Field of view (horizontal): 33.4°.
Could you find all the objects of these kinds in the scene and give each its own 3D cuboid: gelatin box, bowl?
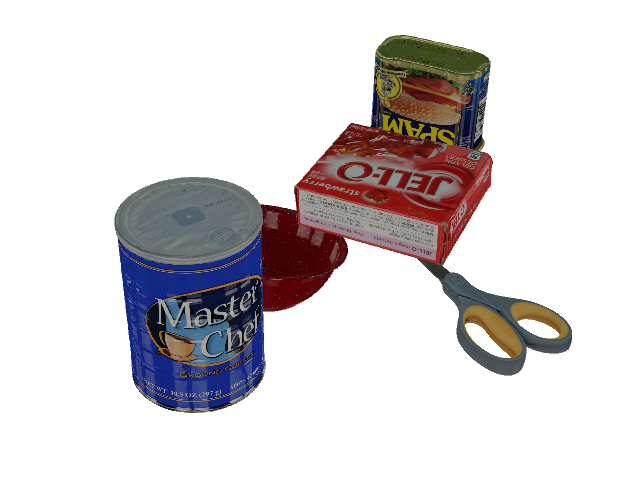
[{"bbox_3d":[0.041,-0.029,0.588,0.089,0.030,0.073,15,41,22],"label":"gelatin box"},{"bbox_3d":[-0.057,0.021,1.003,0.162,0.055,0.162,6,24,-3],"label":"bowl"}]

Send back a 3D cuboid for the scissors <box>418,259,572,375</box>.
[{"bbox_3d":[0.127,0.039,0.843,0.096,0.016,0.202,-2,31,-13],"label":"scissors"}]

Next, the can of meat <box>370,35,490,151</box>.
[{"bbox_3d":[0.094,-0.124,0.925,0.102,0.084,0.057,17,37,21],"label":"can of meat"}]

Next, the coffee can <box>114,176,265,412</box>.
[{"bbox_3d":[-0.092,0.039,0.778,0.103,0.140,0.103,0,34,0],"label":"coffee can"}]
